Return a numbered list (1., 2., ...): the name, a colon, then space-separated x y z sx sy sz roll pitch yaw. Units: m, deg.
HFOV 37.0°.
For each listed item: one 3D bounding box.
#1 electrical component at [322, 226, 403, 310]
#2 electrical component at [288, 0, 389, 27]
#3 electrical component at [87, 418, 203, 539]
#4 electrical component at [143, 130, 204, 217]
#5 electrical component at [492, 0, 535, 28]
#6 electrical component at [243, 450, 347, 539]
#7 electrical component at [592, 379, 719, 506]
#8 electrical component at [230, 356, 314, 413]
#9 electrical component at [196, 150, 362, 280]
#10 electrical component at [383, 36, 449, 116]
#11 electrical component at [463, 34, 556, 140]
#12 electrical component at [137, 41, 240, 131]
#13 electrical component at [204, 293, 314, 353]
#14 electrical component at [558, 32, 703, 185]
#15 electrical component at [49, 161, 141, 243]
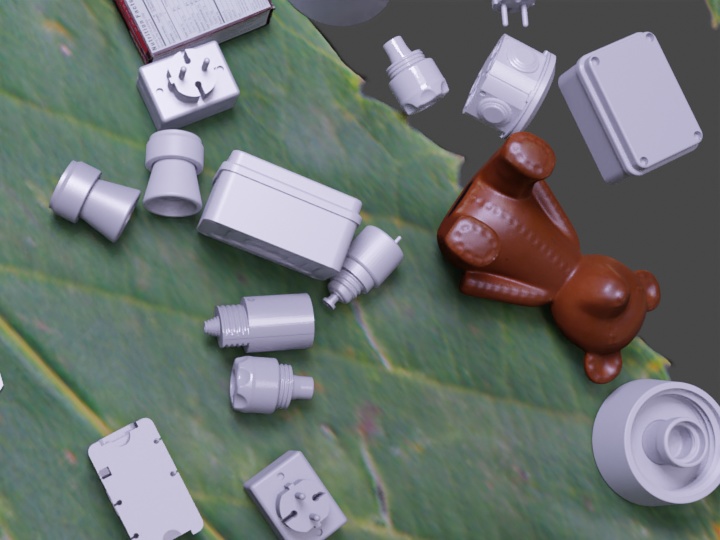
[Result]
1. electrical component: 0.000 0.000 0.859 0.040 0.040 0.078 44 74 -5
2. electrical component: -0.013 -0.263 0.885 0.108 0.060 0.108 2 81 -15
3. electrical component: -0.158 0.158 0.784 0.050 0.056 0.089 -27 89 -17
4. electrical component: -0.143 -0.074 0.826 0.045 0.045 0.055 4 70 -14
5. electrical component: 0.131 -0.246 0.928 0.083 0.047 0.075 -2 82 -15
6. electrical component: -0.045 0.174 0.801 0.047 0.077 0.065 -35 91 -17
7. electrical component: 0.256 0.143 0.894 0.108 0.060 0.108 2 81 -14
8. electrical component: -0.067 0.089 0.826 0.062 0.043 0.043 5 80 -16
9. electrical component: -0.062 -0.041 0.829 0.113 0.078 0.057 22 79 -11
10. electrical component: 0.042 -0.164 0.894 0.043 0.043 0.062 -31 89 -17
11. electrical component: 0.125 -0.152 0.896 0.051 0.080 0.080 27 76 -5
12. electrical component: -0.131 -0.146 0.827 0.066 0.077 0.047 -24 88 -17
13. electrical component: -0.080 0.042 0.829 0.081 0.043 0.043 -3 82 -15
14. electrical component: 0.235 -0.140 0.935 0.078 0.057 0.113 -25 89 -17
15. electrical component: -0.200 -0.052 0.811 0.055 0.045 0.045 27 76 -9
